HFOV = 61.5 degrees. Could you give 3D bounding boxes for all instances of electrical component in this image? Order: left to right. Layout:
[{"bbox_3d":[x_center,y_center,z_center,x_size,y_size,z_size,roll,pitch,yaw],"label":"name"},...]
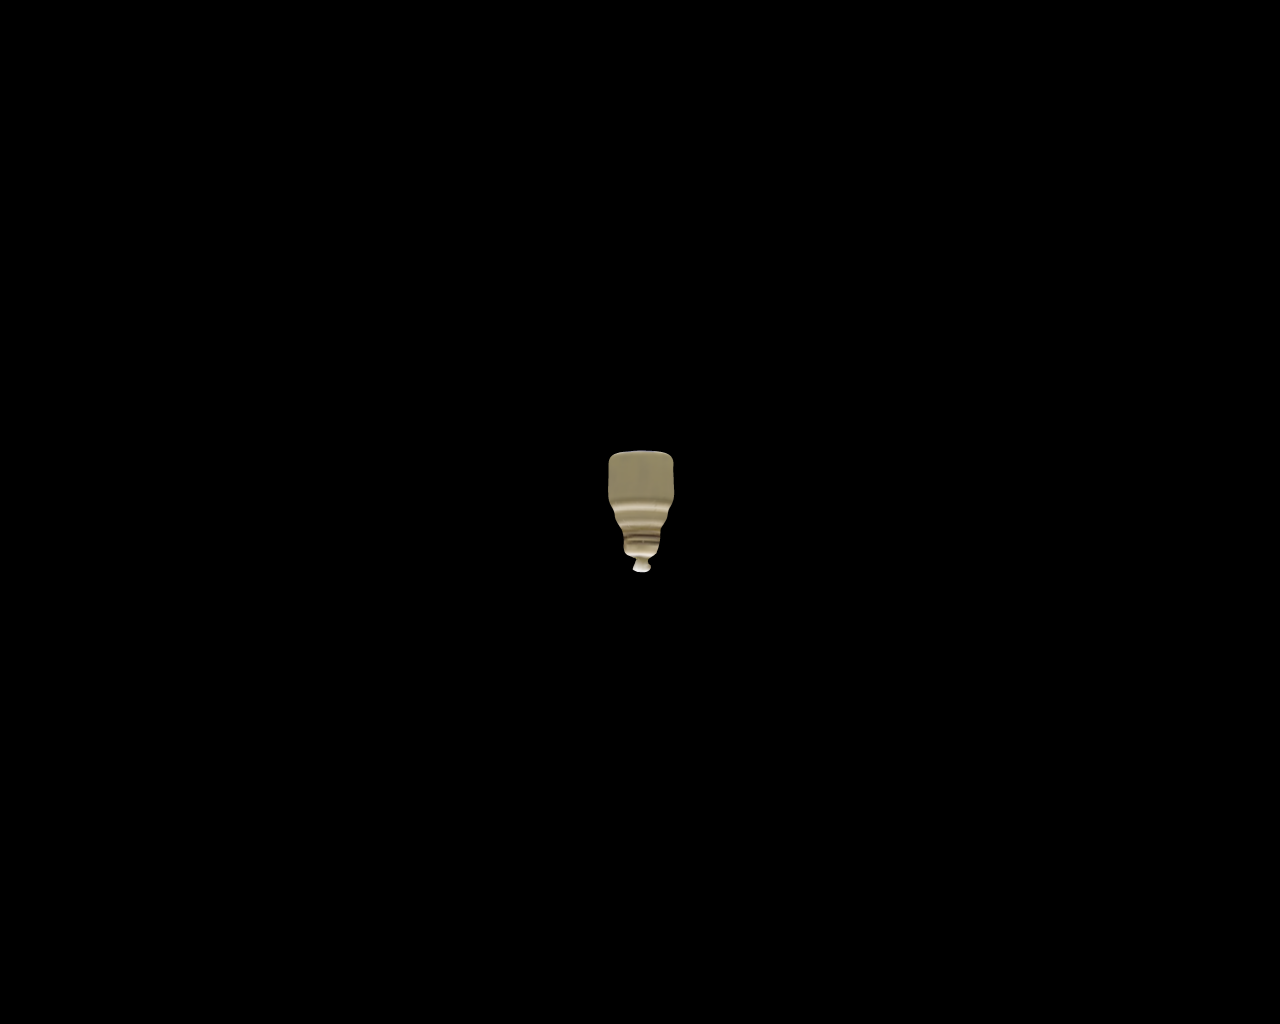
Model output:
[{"bbox_3d":[0.001,-0.003,0.650,0.040,0.078,0.040,0,-7,0],"label":"electrical component"}]
